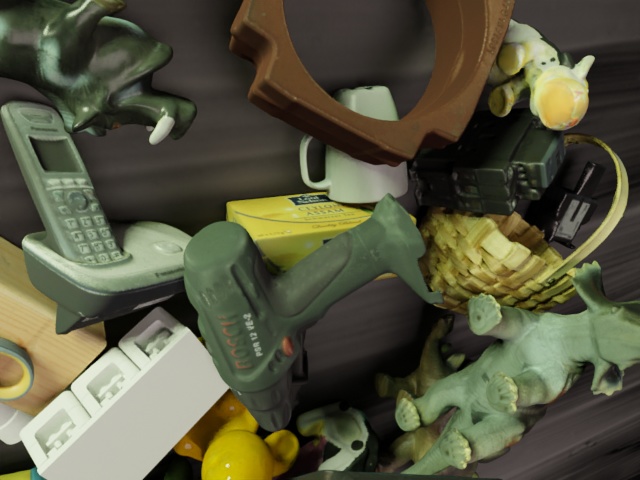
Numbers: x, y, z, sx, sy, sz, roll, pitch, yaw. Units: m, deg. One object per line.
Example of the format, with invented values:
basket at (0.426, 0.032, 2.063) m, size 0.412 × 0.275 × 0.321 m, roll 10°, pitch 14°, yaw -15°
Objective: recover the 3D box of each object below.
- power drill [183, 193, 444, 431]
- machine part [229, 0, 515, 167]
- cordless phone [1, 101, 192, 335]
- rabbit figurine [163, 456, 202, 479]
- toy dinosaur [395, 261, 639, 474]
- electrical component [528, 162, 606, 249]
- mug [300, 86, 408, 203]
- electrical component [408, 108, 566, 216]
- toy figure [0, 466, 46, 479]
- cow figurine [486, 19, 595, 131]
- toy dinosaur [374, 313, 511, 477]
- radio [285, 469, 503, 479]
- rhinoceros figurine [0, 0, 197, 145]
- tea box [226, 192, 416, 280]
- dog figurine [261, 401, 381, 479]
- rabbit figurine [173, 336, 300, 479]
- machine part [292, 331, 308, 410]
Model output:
power drill at (-0.001, 0.061, 0.475) m, size 0.207 × 0.086 × 0.231 m, roll -23°, pitch 126°, yaw 2°
machine part at (0.042, -0.178, 0.446) m, size 0.201 × 0.087 × 0.201 m, roll 24°, pitch 84°, yaw -17°
cordless phone at (-0.182, -0.027, 0.452) m, size 0.089 × 0.184 × 0.146 m, roll -27°, pitch 174°, yaw 30°
rabbit figurine at (-0.141, 0.336, 0.606) m, size 0.170 × 0.121 × 0.159 m, roll 38°, pitch 56°, yaw -61°
toy dinosaur at (0.214, 0.162, 0.595) m, size 0.192 × 0.131 × 0.404 m, roll 1°, pitch 140°, yaw -26°
electrical component at (0.324, -0.050, 0.710) m, size 0.075 × 0.048 × 0.119 m, roll 5°, pitch 111°, yaw -28°
mug at (0.032, -0.096, 0.533) m, size 0.110 × 0.081 × 0.107 m, roll -7°, pitch 107°, yaw -12°
electrical component at (0.174, -0.083, 0.549) m, size 0.115 × 0.134 × 0.058 m, roll -53°, pitch 134°, yaw -32°
toy figure at (-0.300, 0.272, 0.547) m, size 0.180 × 0.089 × 0.082 m, roll -9°, pitch 104°, yaw -32°
cow figurine at (0.205, -0.163, 0.523) m, size 0.098 × 0.167 × 0.068 m, roll -16°, pitch 139°, yaw -26°
toy dinosaur at (0.181, 0.299, 0.779) m, size 0.198 × 0.105 × 0.470 m, roll -12°, pitch 118°, yaw -21°
radio at (0.078, 0.289, 0.564) m, size 0.229 × 0.073 × 0.131 m, roll 11°, pitch 148°, yaw -21°
rhinoceros figurine at (-0.183, -0.133, 0.405) m, size 0.190 × 0.073 × 0.112 m, roll 17°, pitch 105°, yaw -31°
tea box at (-0.001, -0.002, 0.545) m, size 0.170 × 0.098 × 0.068 m, roll -9°, pitch 119°, yaw -24°
dog figurine at (-0.005, 0.339, 0.712) m, size 0.191 × 0.109 × 0.218 m, roll -21°, pitch 126°, yaw -19°
rabbit figurine at (-0.099, 0.210, 0.558) m, size 0.122 × 0.173 × 0.162 m, roll -41°, pitch 121°, yaw -7°
machine part at (-0.026, 0.118, 0.613) m, size 0.039 × 0.084 × 0.138 m, roll 7°, pitch 101°, yaw 4°
